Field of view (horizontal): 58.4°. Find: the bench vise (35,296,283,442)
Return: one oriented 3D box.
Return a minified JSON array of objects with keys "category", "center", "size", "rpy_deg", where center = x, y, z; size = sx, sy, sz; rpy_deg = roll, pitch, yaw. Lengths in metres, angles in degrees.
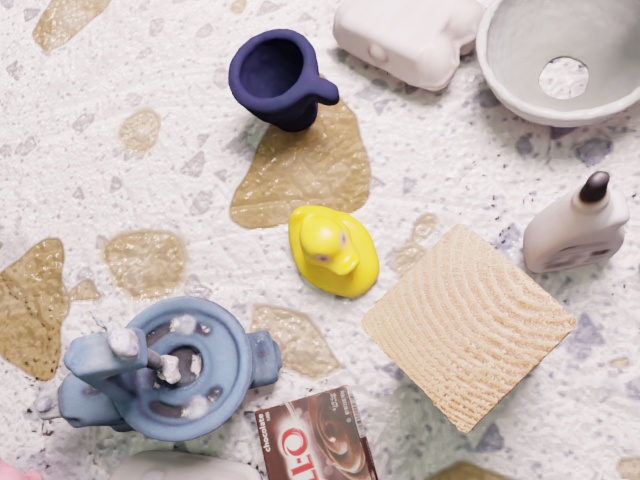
[{"category":"bench vise","center":[-0.152,0.122,0.470],"size":[0.207,0.220,0.121],"rpy_deg":[-34,68,3]}]

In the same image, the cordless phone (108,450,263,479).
[{"category":"cordless phone","center":[-0.137,0.224,0.454],"size":[0.147,0.185,0.094],"rpy_deg":[0,73,15]}]

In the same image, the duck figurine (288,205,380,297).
[{"category":"duck figurine","center":[0.005,0.002,0.537],"size":[0.077,0.086,0.104],"rpy_deg":[-44,67,-1]}]

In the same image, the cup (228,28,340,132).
[{"category":"cup","center":[-0.024,-0.149,0.587],"size":[0.117,0.095,0.092],"rpy_deg":[23,81,21]}]

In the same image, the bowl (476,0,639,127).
[{"category":"bowl","center":[0.231,-0.170,0.534],"size":[0.167,0.075,0.167],"rpy_deg":[-4,72,14]}]

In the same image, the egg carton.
[{"category":"egg carton","center":[0.089,-0.221,0.591],"size":[0.150,0.069,0.107],"rpy_deg":[33,84,22]}]

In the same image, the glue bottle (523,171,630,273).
[{"category":"glue bottle","center":[0.201,-0.015,0.441],"size":[0.078,0.173,0.037],"rpy_deg":[-11,71,12]}]

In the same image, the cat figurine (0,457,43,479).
[{"category":"cat figurine","center":[-0.305,0.258,0.526],"size":[0.067,0.118,0.128],"rpy_deg":[32,84,22]}]
